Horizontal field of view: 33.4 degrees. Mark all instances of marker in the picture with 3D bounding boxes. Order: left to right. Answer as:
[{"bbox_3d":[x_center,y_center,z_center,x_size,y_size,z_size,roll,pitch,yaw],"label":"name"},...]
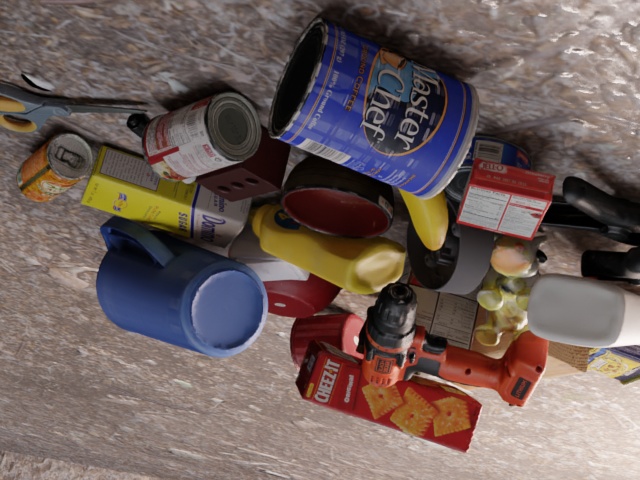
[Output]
[{"bbox_3d":[-0.164,-0.095,1.110,0.020,0.020,0.121,2,155,26],"label":"marker"}]

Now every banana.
[{"bbox_3d":[0.065,-0.069,0.972,0.197,0.037,0.070,44,139,-18],"label":"banana"}]

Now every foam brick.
[{"bbox_3d":[-0.076,-0.076,1.064,0.052,0.051,0.078,30,152,-36],"label":"foam brick"}]

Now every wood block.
[{"bbox_3d":[0.226,0.119,1.306,0.090,0.091,0.207,25,155,-26],"label":"wood block"}]

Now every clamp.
[{"bbox_3d":[0.277,-0.023,1.000,0.171,0.039,0.120,9,174,-4],"label":"clamp"},{"bbox_3d":[0.330,0.029,1.043,0.164,0.036,0.210,8,177,-12],"label":"clamp"}]

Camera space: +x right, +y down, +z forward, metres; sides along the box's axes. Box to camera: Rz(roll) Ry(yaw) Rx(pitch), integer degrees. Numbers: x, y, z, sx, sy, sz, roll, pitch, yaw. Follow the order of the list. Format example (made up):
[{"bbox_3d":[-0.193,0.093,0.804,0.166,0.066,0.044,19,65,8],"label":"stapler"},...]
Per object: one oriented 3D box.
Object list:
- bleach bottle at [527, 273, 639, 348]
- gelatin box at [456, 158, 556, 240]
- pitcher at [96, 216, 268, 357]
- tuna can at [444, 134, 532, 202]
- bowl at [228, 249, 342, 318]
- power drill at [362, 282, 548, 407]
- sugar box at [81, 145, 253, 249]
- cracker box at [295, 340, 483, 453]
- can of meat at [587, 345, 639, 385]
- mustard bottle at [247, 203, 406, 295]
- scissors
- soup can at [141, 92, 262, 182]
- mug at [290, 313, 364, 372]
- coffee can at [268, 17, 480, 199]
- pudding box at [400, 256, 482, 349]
[{"bbox_3d":[0.316,0.082,1.143,0.103,0.068,0.250,10,179,33],"label":"bleach bottle"},{"bbox_3d":[0.165,-0.037,0.957,0.073,0.030,0.089,13,157,5],"label":"gelatin box"},{"bbox_3d":[-0.167,0.056,1.250,0.149,0.145,0.243,8,-179,-31],"label":"pitcher"},{"bbox_3d":[0.152,-0.062,0.991,0.086,0.033,0.086,11,157,5],"label":"tuna can"},{"bbox_3d":[-0.045,0.058,1.360,0.162,0.055,0.162,12,158,4],"label":"bowl"},{"bbox_3d":[0.139,0.111,1.121,0.187,0.057,0.184,12,149,3],"label":"power drill"},{"bbox_3d":[-0.173,-0.045,1.200,0.176,0.048,0.093,20,157,-13],"label":"sugar box"},{"bbox_3d":[0.082,0.195,1.359,0.213,0.072,0.164,20,177,-4],"label":"cracker box"},{"bbox_3d":[0.360,0.132,1.307,0.084,0.057,0.102,19,157,-9],"label":"can of meat"},{"bbox_3d":[-0.007,0.001,1.153,0.192,0.058,0.096,22,-157,38],"label":"mustard bottle"},{"bbox_3d":[-0.267,-0.128,1.096,0.202,0.016,0.096,11,159,6],"label":"scissors"},{"bbox_3d":[-0.113,-0.097,1.013,0.102,0.068,0.068,-12,147,45],"label":"soup can"},{"bbox_3d":[0.016,0.156,1.487,0.082,0.117,0.093,-7,166,30],"label":"mug"},{"bbox_3d":[0.042,-0.105,0.863,0.140,0.102,0.103,21,157,-17],"label":"coffee can"},{"bbox_3d":[0.134,0.073,1.215,0.090,0.113,0.039,17,167,-9],"label":"pudding box"}]
